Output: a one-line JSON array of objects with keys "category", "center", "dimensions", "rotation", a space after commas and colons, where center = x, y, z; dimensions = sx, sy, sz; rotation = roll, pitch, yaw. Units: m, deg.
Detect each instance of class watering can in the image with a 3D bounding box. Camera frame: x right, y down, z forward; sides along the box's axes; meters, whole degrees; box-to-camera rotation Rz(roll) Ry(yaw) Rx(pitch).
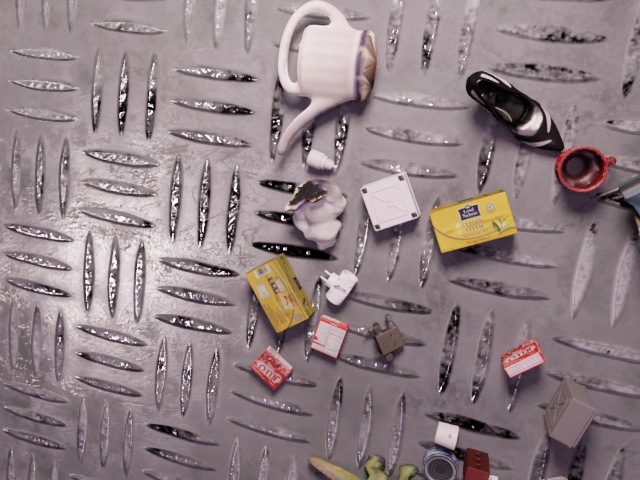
[{"category": "watering can", "center": [0.010, -0.353, 1.157], "dimensions": [0.224, 0.105, 0.344], "rotation": [9, 101, 12]}]

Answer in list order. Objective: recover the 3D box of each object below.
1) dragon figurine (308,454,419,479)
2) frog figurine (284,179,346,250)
[{"category": "dragon figurine", "center": [0.145, 0.649, 1.222], "dimensions": [0.410, 0.246, 0.120], "rotation": [8, 108, 10]}, {"category": "frog figurine", "center": [0.004, -0.062, 1.225], "dimensions": [0.137, 0.125, 0.156], "rotation": [-30, 128, 9]}]
